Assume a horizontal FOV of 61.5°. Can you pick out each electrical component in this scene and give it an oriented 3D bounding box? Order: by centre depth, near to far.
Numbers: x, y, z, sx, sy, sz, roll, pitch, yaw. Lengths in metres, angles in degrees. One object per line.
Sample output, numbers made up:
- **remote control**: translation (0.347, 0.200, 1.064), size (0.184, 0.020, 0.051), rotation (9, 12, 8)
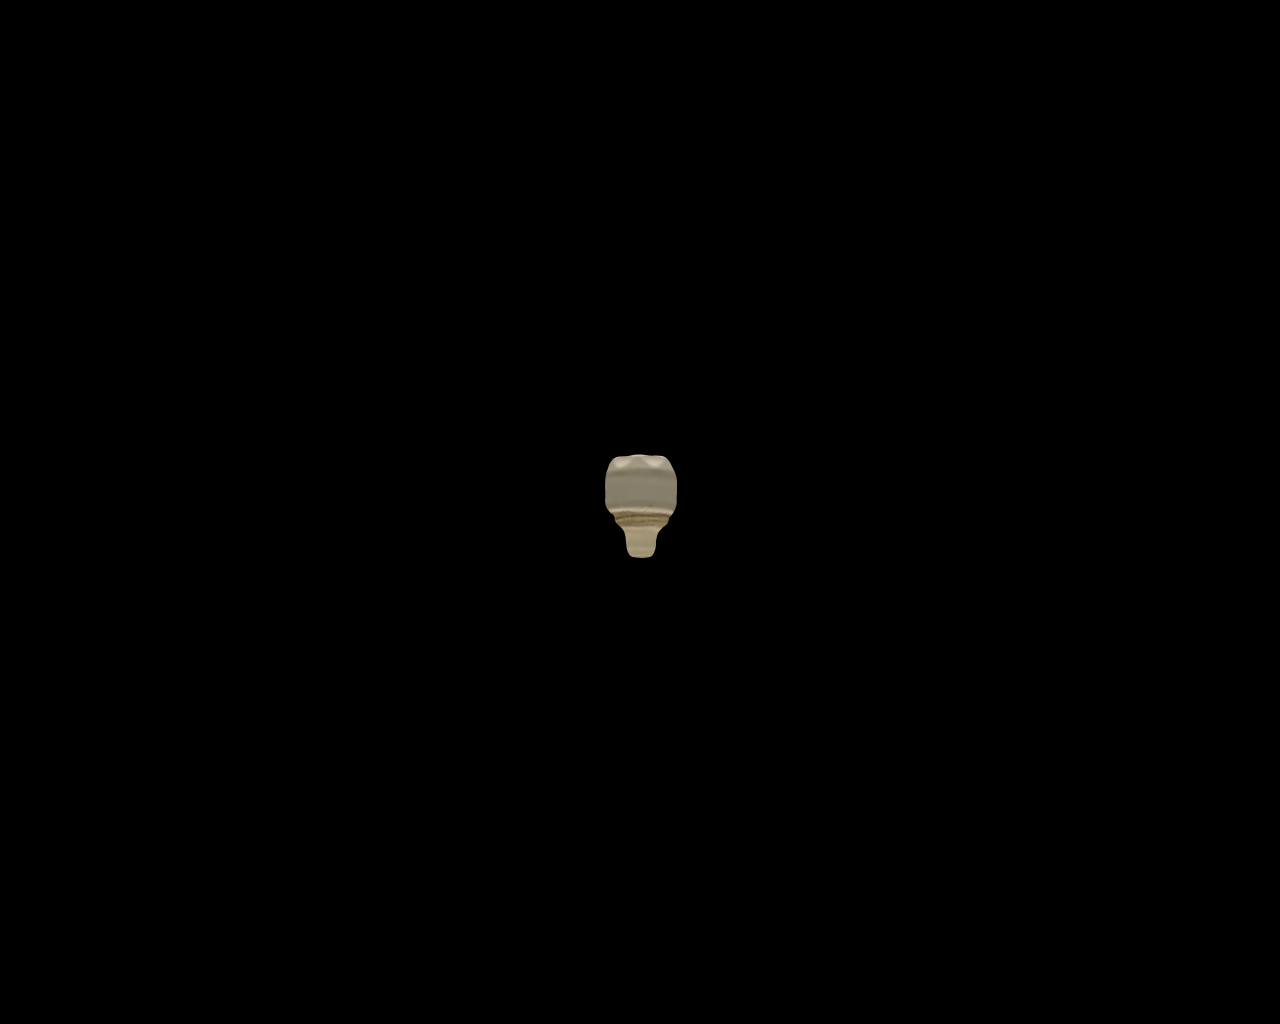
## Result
- **electrical component**: translation (0.001, -0.003, 0.650), size (0.043, 0.062, 0.043), rotation (0, -7, 0)
